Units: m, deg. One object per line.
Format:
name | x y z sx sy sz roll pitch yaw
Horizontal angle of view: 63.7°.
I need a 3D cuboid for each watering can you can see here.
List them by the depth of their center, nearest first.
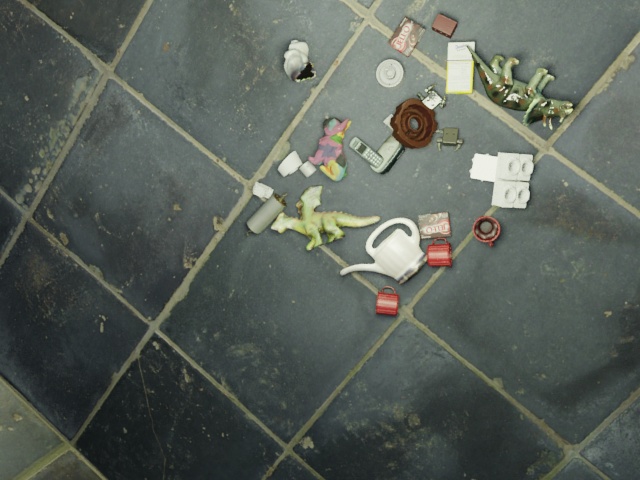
watering can | 0.256 0.075 1.954 0.225 0.105 0.344 45 108 5

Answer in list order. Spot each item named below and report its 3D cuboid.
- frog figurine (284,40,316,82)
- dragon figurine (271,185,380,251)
frog figurine | -0.090 -0.682 1.939 0.121 0.137 0.161 -34 73 22
dragon figurine | 0.006 -0.101 2.009 0.409 0.122 0.244 -23 83 7
